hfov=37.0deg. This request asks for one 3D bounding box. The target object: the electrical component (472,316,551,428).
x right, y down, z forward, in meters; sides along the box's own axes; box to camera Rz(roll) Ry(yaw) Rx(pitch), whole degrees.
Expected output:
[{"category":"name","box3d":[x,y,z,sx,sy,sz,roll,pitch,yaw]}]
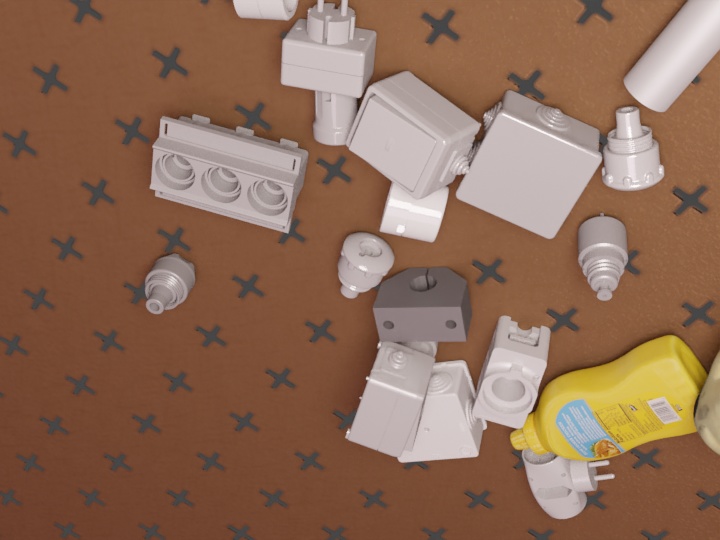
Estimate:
[{"category":"electrical component","box3d":[0.140,0.098,0.995,0.050,0.055,0.089,15,128,4]}]

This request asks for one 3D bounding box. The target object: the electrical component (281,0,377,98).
[{"category":"electrical component","box3d":[-0.023,-0.182,0.838,0.066,0.047,0.076,11,126,8]}]

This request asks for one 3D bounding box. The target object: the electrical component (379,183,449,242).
[{"category":"electrical component","box3d":[0.046,-0.053,0.911,0.047,0.055,0.055,15,128,-1]}]

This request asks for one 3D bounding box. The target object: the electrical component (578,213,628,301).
[{"category":"electrical component","box3d":[0.201,-0.009,0.889,0.040,0.078,0.040,5,140,4]}]

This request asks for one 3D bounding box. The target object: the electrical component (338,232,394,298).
[{"category":"electrical component","box3d":[0.000,0.000,0.969,0.048,0.048,0.062,24,134,-3]}]

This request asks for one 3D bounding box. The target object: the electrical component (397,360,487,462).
[{"category":"electrical component","box3d":[0.069,0.140,1.051,0.100,0.048,0.099,-8,123,21]}]

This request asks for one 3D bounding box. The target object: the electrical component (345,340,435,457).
[{"category":"electrical component","box3d":[0.033,0.112,0.969,0.061,0.061,0.096,20,126,3]}]

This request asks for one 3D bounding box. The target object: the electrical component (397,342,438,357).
[{"category":"electrical component","box3d":[0.050,0.081,1.013,0.040,0.046,0.040,7,127,10]}]

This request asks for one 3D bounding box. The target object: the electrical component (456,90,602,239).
[{"category":"electrical component","box3d":[0.136,-0.086,0.864,0.100,0.048,0.099,24,128,-3]}]

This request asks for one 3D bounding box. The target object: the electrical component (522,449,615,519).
[{"category":"electrical component","box3d":[0.210,0.201,1.061,0.079,0.043,0.077,-13,121,23]}]

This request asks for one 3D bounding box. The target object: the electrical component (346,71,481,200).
[{"category":"electrical component","box3d":[0.044,-0.102,0.849,0.096,0.061,0.061,39,130,17]}]

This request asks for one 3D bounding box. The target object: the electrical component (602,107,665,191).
[{"category":"electrical component","box3d":[0.212,-0.096,0.840,0.048,0.048,0.062,-4,116,18]}]

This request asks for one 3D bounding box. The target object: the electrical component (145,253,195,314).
[{"category":"electrical component","box3d":[-0.184,0.016,1.019,0.043,0.062,0.043,7,127,10]}]

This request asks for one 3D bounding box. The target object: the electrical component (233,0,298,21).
[{"category":"electrical component","box3d":[-0.090,-0.254,0.799,0.074,0.052,0.138,6,127,12]}]

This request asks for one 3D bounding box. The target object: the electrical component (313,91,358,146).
[{"category":"electrical component","box3d":[-0.019,-0.131,0.881,0.040,0.040,0.046,5,122,12]}]

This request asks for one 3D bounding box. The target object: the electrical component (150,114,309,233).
[{"category":"electrical component","box3d":[-0.110,-0.087,0.922,0.121,0.063,0.078,16,128,4]}]
